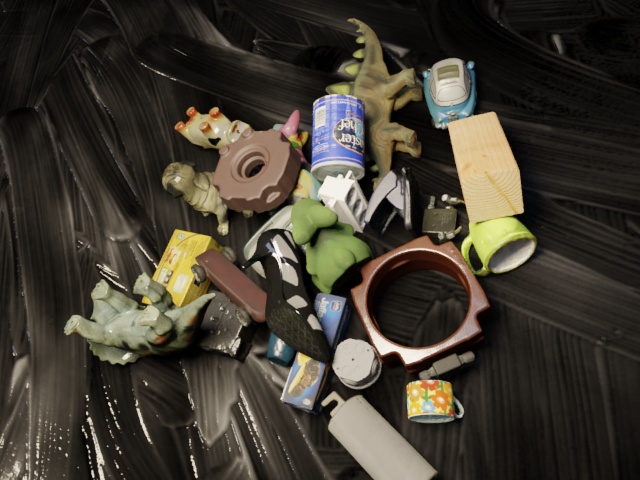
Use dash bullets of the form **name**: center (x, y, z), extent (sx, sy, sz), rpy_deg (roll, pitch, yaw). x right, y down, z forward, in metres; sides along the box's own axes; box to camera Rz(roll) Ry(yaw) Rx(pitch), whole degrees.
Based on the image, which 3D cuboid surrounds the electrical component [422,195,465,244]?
- **electrical component**: center (0.228, -0.037, 0.992), extent (0.078, 0.045, 0.102), rpy_deg (9, 67, 22)

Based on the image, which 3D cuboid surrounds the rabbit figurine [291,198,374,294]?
- **rabbit figurine**: center (-0.002, -0.003, 0.954), extent (0.121, 0.159, 0.170), rpy_deg (-39, 73, 3)

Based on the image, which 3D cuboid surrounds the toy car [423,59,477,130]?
- **toy car**: center (0.261, -0.309, 1.089), extent (0.109, 0.102, 0.161), rpy_deg (-6, 60, 18)

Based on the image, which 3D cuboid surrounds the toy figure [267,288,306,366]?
- **toy figure**: center (-0.057, 0.151, 0.990), extent (0.064, 0.057, 0.154), rpy_deg (8, 62, 17)

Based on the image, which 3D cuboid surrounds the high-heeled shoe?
- **high-heeled shoe**: center (-0.036, 0.090, 0.947), extent (0.249, 0.145, 0.086), rpy_deg (51, 131, 5)

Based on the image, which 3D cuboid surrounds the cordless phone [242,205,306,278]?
- **cordless phone**: center (-0.044, 0.037, 1.040), extent (0.184, 0.088, 0.146), rpy_deg (43, 83, 13)

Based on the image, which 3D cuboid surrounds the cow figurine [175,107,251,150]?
- **cow figurine**: center (-0.224, -0.237, 1.228), extent (0.195, 0.127, 0.085), rpy_deg (12, 67, 40)

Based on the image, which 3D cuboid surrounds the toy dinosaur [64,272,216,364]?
- **toy dinosaur**: center (-0.307, 0.157, 0.982), extent (0.405, 0.192, 0.131), rpy_deg (-1, 59, 30)

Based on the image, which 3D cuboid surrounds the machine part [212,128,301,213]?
- **machine part**: center (-0.124, -0.135, 1.037), extent (0.179, 0.056, 0.179), rpy_deg (-11, 60, 19)

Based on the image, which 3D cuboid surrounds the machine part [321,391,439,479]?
- **machine part**: center (0.096, 0.325, 0.832), extent (0.079, 0.079, 0.243), rpy_deg (-46, 57, -7)

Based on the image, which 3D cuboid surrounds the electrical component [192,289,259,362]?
- **electrical component**: center (-0.189, 0.162, 1.032), extent (0.134, 0.058, 0.115), rpy_deg (10, 66, 24)

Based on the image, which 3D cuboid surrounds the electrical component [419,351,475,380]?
- **electrical component**: center (0.203, 0.206, 0.862), extent (0.094, 0.063, 0.021), rpy_deg (-23, 61, -3)

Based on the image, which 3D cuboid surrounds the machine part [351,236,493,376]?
- **machine part**: center (0.170, 0.111, 0.912), extent (0.201, 0.087, 0.201), rpy_deg (-27, 57, 5)

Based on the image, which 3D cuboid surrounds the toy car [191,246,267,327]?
- **toy car**: center (-0.157, 0.085, 1.002), extent (0.202, 0.053, 0.089), rpy_deg (36, 54, 28)

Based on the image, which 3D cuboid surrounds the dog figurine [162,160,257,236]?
- **dog figurine**: center (-0.216, -0.121, 1.110), extent (0.121, 0.190, 0.172), rpy_deg (32, 76, 30)

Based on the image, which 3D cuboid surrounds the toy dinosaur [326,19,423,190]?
- **toy dinosaur**: center (0.113, -0.299, 1.134), extent (0.199, 0.105, 0.471), rpy_deg (-4, 63, 18)

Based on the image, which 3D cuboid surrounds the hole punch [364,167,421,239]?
- **hole punch**: center (0.137, -0.063, 0.993), extent (0.092, 0.142, 0.115), rpy_deg (-1, 75, 24)

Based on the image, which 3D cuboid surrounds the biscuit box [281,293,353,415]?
- **biscuit box**: center (-0.002, 0.196, 0.943), extent (0.059, 0.062, 0.202), rpy_deg (10, 68, 22)

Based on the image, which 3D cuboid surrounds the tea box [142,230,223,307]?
- **tea box**: center (-0.279, 0.072, 1.104), extent (0.098, 0.068, 0.169), rpy_deg (13, 68, 25)

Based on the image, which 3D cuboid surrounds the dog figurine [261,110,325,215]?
- **dog figurine**: center (-0.051, -0.162, 1.124), extent (0.192, 0.108, 0.219), rpy_deg (8, 64, 24)
